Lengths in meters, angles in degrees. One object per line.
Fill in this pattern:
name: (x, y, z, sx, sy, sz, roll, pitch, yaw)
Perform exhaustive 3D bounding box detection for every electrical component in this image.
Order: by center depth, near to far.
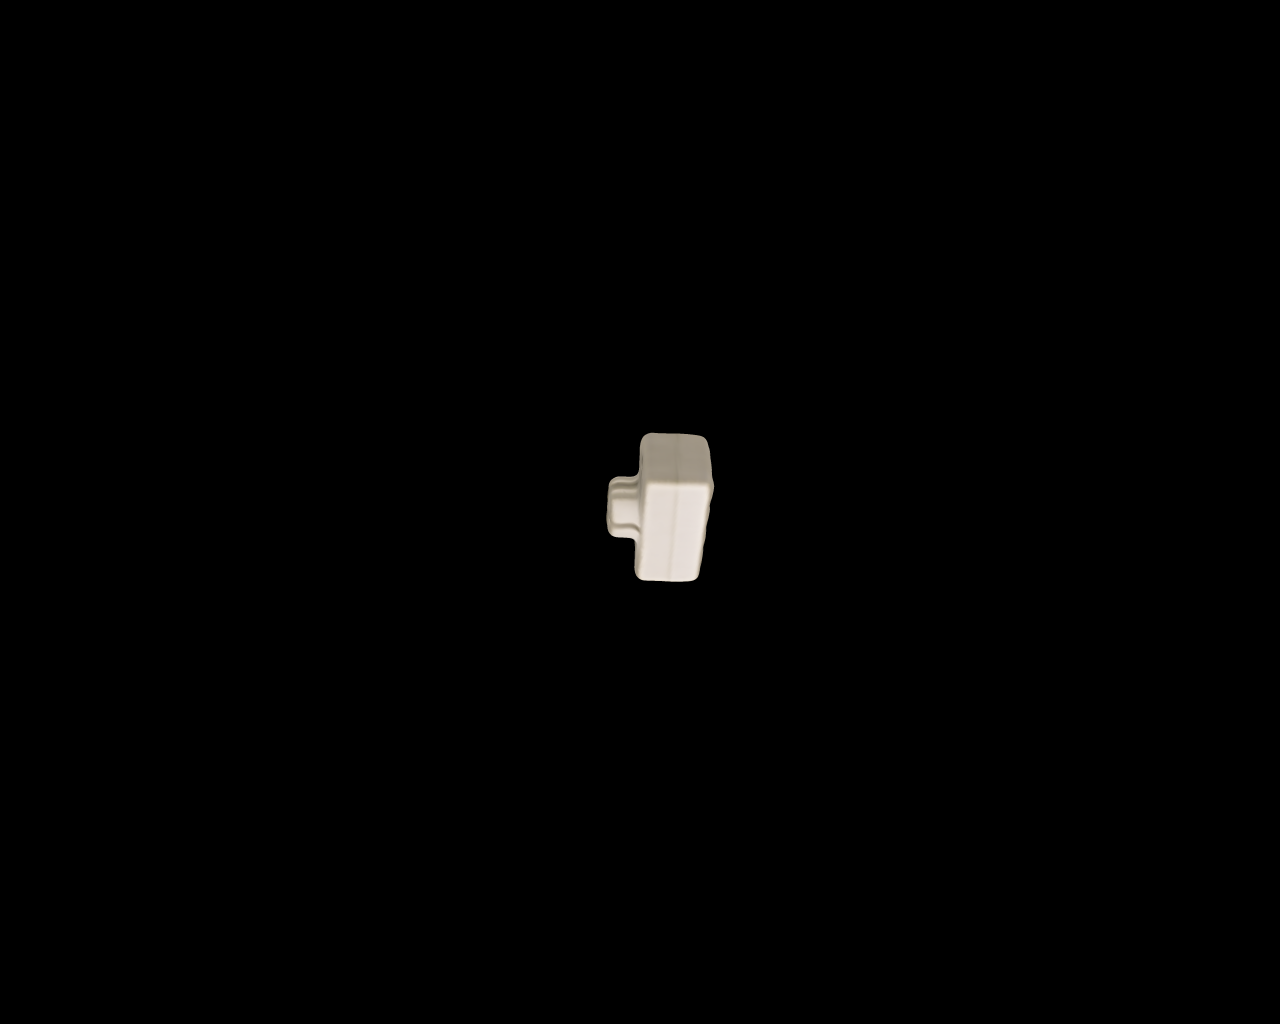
electrical component: (0.001, -0.003, 0.650, 0.076, 0.083, 0.047, 2, 43, -2)
